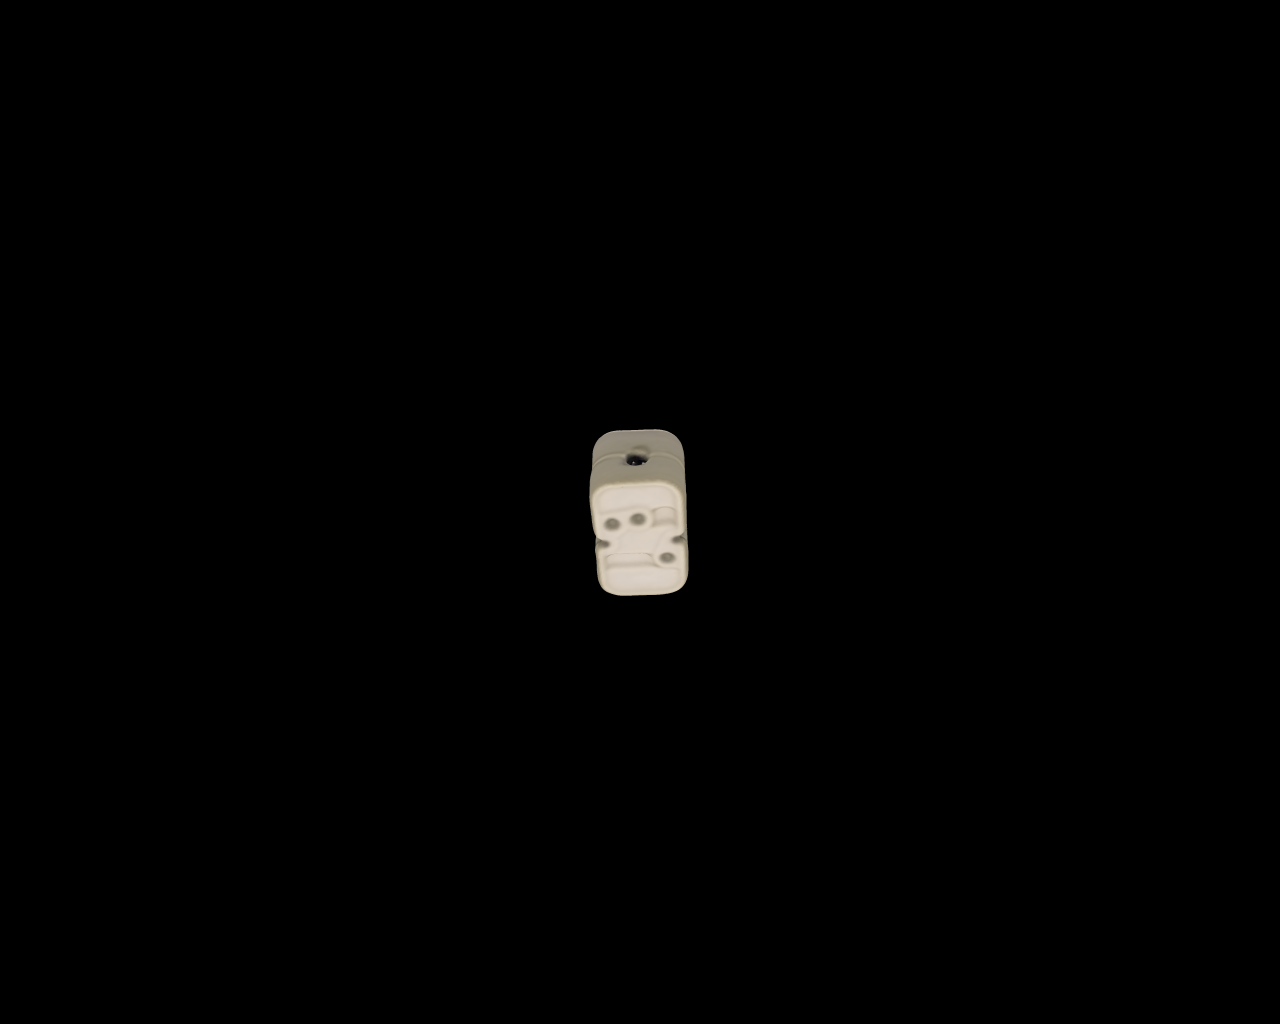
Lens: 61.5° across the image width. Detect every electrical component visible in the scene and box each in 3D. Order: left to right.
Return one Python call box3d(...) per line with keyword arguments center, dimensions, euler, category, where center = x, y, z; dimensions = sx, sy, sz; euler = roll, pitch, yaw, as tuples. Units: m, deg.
box3d(center=(0.001, -0.003, 0.650), dimensions=(0.054, 0.095, 0.059), euler=(-2, 43, 2), category="electrical component")
